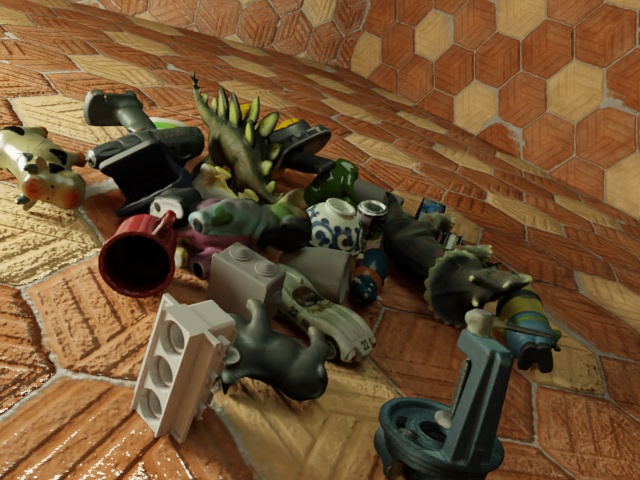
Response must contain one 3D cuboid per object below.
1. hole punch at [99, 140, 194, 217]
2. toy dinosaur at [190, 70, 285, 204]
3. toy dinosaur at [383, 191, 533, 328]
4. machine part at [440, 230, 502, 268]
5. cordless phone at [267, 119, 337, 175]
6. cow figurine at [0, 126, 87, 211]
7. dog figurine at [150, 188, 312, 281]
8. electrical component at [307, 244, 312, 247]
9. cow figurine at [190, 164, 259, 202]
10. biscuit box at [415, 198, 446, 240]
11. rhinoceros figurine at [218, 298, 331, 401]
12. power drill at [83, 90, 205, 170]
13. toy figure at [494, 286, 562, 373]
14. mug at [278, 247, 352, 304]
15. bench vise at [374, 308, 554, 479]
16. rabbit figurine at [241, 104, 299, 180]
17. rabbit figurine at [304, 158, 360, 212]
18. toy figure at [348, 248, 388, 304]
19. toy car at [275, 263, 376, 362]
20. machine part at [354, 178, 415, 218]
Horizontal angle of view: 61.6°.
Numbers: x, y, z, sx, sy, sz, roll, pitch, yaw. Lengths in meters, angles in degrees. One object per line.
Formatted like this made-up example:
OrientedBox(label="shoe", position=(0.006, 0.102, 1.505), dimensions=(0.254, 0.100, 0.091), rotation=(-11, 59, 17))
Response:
OrientedBox(label="hole punch", position=(-0.268, -0.087, 0.855), dimensions=(0.092, 0.142, 0.115), rotation=(65, 7, 12))
OrientedBox(label="toy dinosaur", position=(-0.167, -0.185, 1.045), dimensions=(0.105, 0.198, 0.472), rotation=(0, 33, -45))
OrientedBox(label="toy dinosaur", position=(0.194, 0.021, 0.994), dimensions=(0.192, 0.131, 0.405), rotation=(-2, 30, -43))
OrientedBox(label="machine part", position=(0.312, 0.035, 1.135), dimensions=(0.139, 0.039, 0.084), rotation=(26, 53, -1))
OrientedBox(label="cordless phone", position=(-0.012, -0.184, 1.116), dimensions=(0.146, 0.088, 0.184), rotation=(-30, 34, -31))
OrientedBox(label="cow figurine", position=(-0.428, -0.110, 0.816), dimensions=(0.195, 0.085, 0.127), rotation=(34, 21, 21))
OrientedBox(label="dog figurine", position=(-0.121, -0.025, 0.813), dimensions=(0.192, 0.108, 0.219), rotation=(24, 29, 39))
OrientedBox(label="electrical component", position=(-0.002, -0.003, 0.974), dimensions=(0.119, 0.047, 0.075), rotation=(8, 27, -26))
OrientedBox(label="cow figurine", position=(-0.150, -0.045, 0.908), dimensions=(0.167, 0.098, 0.068), rotation=(41, 12, 8))
OrientedBox(label="biscuit box", position=(0.243, -0.037, 1.222), dimensions=(0.059, 0.062, 0.203), rotation=(24, 24, 7))
OrientedBox(label="rhinoceros figurine", position=(-0.082, 0.131, 0.615), dimensions=(0.190, 0.073, 0.112), rotation=(21, 35, -5))
OrientedBox(label="power drill", position=(-0.337, -0.193, 0.947), dimensions=(0.208, 0.085, 0.232), rotation=(34, 33, 33))
OrientedBox(label="toy figure", position=(0.346, 0.143, 0.897), dimensions=(0.082, 0.089, 0.180), rotation=(28, 22, -3))
OrientedBox(label="mug", position=(-0.008, 0.043, 0.837), dimensions=(0.107, 0.080, 0.109), rotation=(12, 25, 8))
OrientedBox(label="bench vise", position=(0.127, 0.185, 0.479), dimensions=(0.129, 0.240, 0.224), rotation=(11, 10, -13))
OrientedBox(label="rabbit figurine", position=(-0.112, -0.218, 1.206), dimensions=(0.173, 0.162, 0.122), rotation=(-14, 35, -18))
OrientedBox(label="rabbit figurine", position=(0.060, -0.070, 1.087), dimensions=(0.170, 0.121, 0.159), rotation=(40, 21, 6))
OrientedBox(label="toy figure", position=(0.081, 0.064, 0.891), dimensions=(0.064, 0.057, 0.154), rotation=(19, 28, 8))
OrientedBox(label="toy car", position=(-0.012, 0.099, 0.744), dimensions=(0.202, 0.056, 0.073), rotation=(33, 27, 26))
OrientedBox(label="machine part", position=(0.098, -0.093, 1.208), dimensions=(0.243, 0.079, 0.079), rotation=(26, 25, 10))
